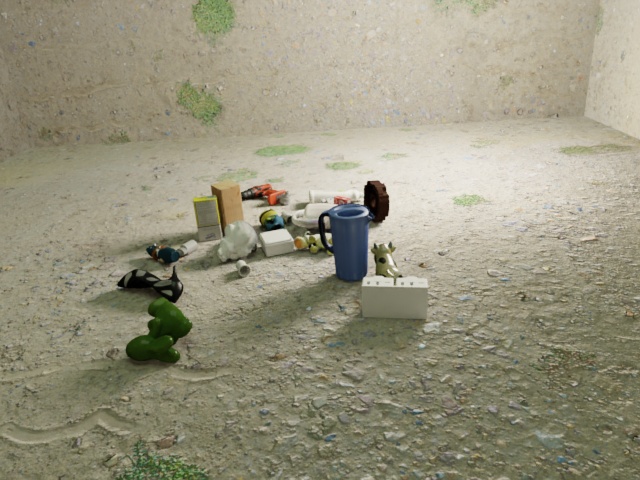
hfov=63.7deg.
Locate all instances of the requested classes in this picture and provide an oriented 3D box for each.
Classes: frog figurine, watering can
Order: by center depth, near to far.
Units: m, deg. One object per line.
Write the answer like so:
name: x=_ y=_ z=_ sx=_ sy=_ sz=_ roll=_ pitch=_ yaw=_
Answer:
frog figurine: x=-0.312 y=0.004 z=1.896 sx=0.161 sy=0.138 sz=0.121 roll=-25 pitch=-4 yaw=-46
watering can: x=0.006 y=-0.107 z=2.134 sx=0.224 sy=0.103 sz=0.352 roll=1 pitch=16 yaw=9
